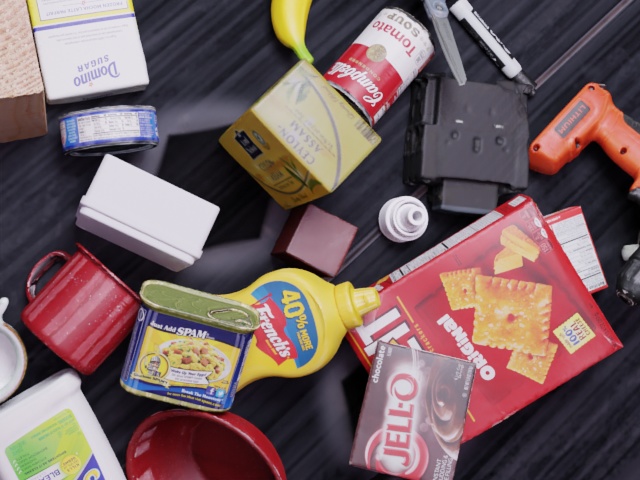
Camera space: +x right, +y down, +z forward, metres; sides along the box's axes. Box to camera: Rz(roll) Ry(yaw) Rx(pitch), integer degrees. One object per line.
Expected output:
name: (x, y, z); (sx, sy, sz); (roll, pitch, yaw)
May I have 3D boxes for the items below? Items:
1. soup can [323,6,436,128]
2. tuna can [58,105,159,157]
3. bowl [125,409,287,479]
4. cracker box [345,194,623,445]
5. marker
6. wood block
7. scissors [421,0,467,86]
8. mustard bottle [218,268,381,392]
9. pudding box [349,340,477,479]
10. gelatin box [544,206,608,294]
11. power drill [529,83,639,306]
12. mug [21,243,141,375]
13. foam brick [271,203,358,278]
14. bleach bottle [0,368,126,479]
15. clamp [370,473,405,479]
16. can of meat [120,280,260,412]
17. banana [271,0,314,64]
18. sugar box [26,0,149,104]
soup can: (0.053, -0.162, 1.011); (0.068, 0.069, 0.102); (42, 78, -8)
tuna can: (-0.186, -0.095, 0.941); (0.086, 0.086, 0.034); (-7, 90, -14)
bowl: (-0.089, 0.206, 0.940); (0.162, 0.162, 0.055); (55, 33, -6)
cracker box: (0.144, 0.082, 0.994); (0.214, 0.072, 0.164); (-32, 94, 2)
marker: (0.175, -0.191, 1.066); (0.020, 0.020, 0.121); (-43, 97, -12)
wood block: (-0.273, -0.136, 0.859); (0.090, 0.206, 0.091); (-12, 90, -14)
scissors: (0.123, -0.222, 1.009); (0.096, 0.016, 0.202); (-10, 58, -29)
mustard bottle: (-0.039, 0.078, 0.945); (0.192, 0.058, 0.096); (-17, 88, 11)
pudding box: (0.080, 0.152, 0.932); (0.090, 0.039, 0.113); (13, 80, 3)
gelatin box: (0.237, 0.019, 1.066); (0.073, 0.030, 0.089); (-20, 92, -15)
power drill: (0.294, -0.050, 1.031); (0.188, 0.057, 0.184); (40, 77, 18)
mug: (-0.212, 0.056, 0.931); (0.117, 0.093, 0.081); (38, 80, 24)
foam brick: (-0.006, 0.001, 0.983); (0.053, 0.078, 0.051); (28, 82, -11)
bleach bottle: (-0.198, 0.244, 0.934); (0.102, 0.068, 0.251); (-31, 97, -14)
clamp: (0.022, 0.279, 0.983); (0.210, 0.036, 0.164); (-13, 109, 1)
can of meat: (-0.110, 0.090, 0.890); (0.102, 0.057, 0.084); (15, 106, -8)
banana: (0.004, -0.258, 1.016); (0.069, 0.037, 0.197); (27, 80, 1)
sugar box: (-0.217, -0.216, 0.961); (0.093, 0.048, 0.176); (-11, 93, -14)
